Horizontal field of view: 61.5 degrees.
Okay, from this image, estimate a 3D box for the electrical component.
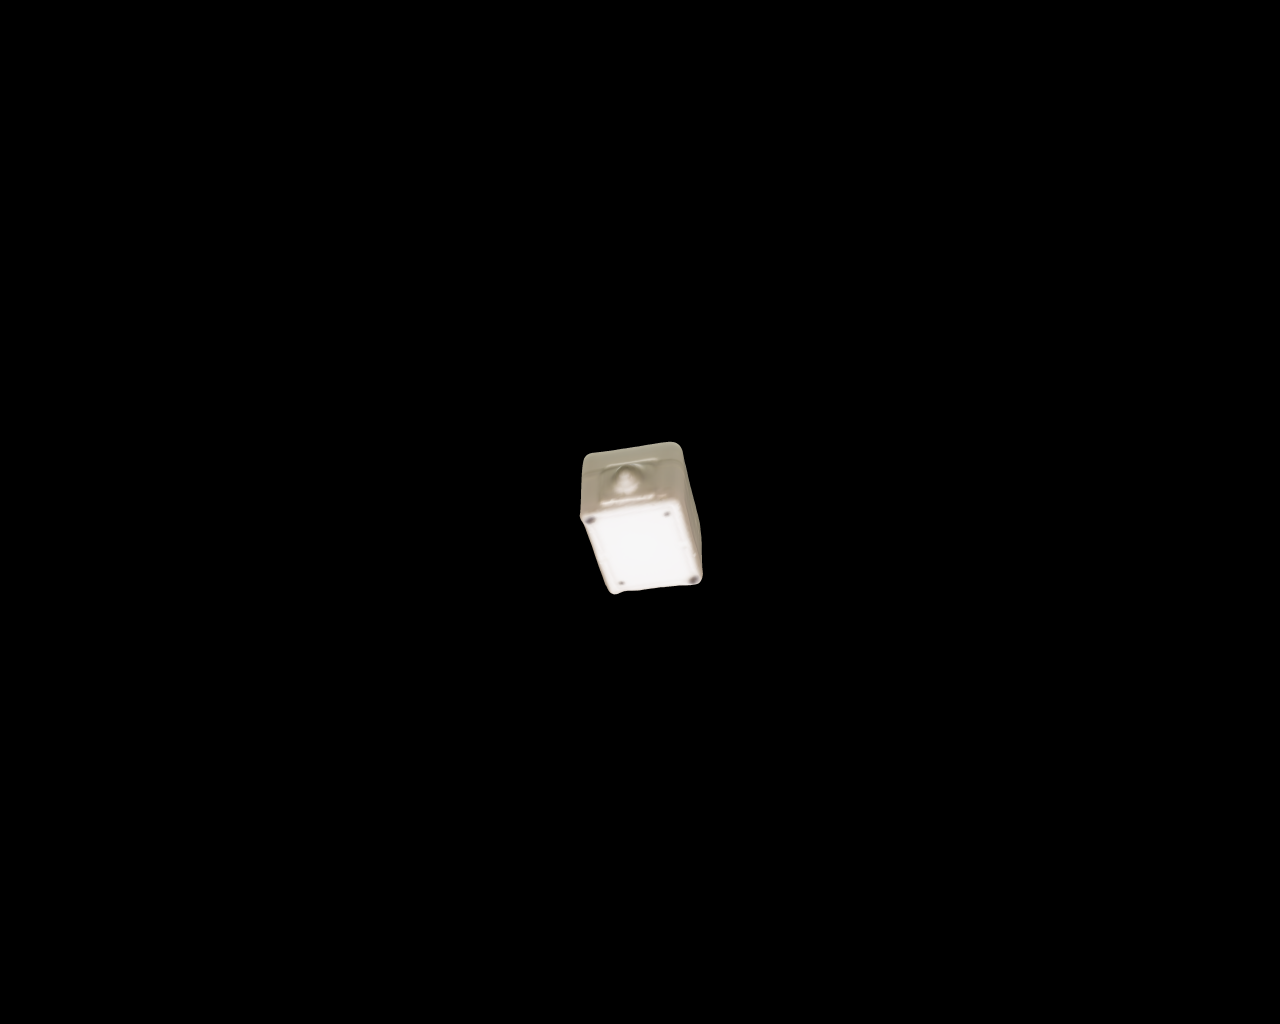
[{"bbox_3d":[0.001,-0.003,0.650,0.062,0.061,0.096,-8,-43,9],"label":"electrical component"}]
